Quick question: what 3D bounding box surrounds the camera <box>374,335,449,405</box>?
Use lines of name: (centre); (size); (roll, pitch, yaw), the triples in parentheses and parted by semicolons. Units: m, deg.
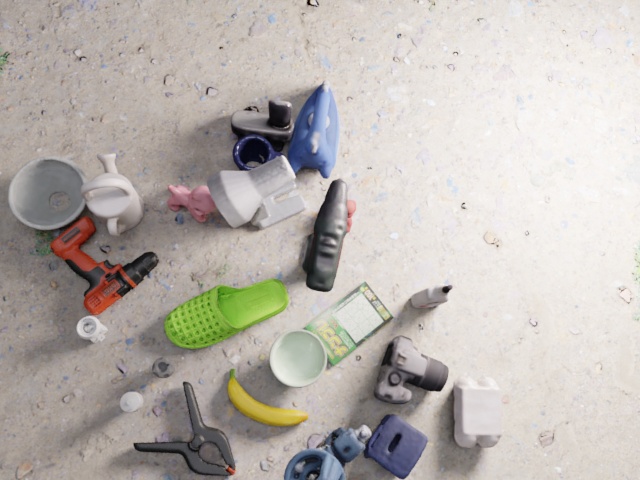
camera: (0.201, 0.292, 1.232); (0.137, 0.100, 0.143); (21, 74, 0)

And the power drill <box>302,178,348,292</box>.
power drill: (0.011, 0.004, 1.228); (0.075, 0.208, 0.230); (10, 75, -3)

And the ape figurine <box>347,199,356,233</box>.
ape figurine: (0.056, -0.065, 1.311); (0.078, 0.092, 0.076); (-43, 83, -14)

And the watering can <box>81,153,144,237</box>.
watering can: (-0.445, -0.098, 1.211); (0.101, 0.194, 0.173); (-29, 80, -12)

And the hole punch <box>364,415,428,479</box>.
hole punch: (0.156, 0.431, 1.196); (0.101, 0.091, 0.109); (35, 75, 3)

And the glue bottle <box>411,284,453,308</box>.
glue bottle: (0.254, 0.117, 1.244); (0.078, 0.173, 0.037); (-9, 77, -8)

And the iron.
iron: (-0.003, -0.282, 1.334); (0.118, 0.141, 0.258); (9, 75, -4)

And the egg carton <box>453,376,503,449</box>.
egg carton: (0.340, 0.372, 1.243); (0.107, 0.069, 0.150); (3, 75, -5)

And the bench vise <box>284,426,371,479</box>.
bench vise: (0.010, 0.436, 1.112); (0.121, 0.219, 0.207); (32, 75, 3)

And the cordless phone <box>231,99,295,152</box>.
cordless phone: (-0.129, -0.282, 1.297); (0.147, 0.185, 0.094); (4, 75, -5)

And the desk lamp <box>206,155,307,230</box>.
desk lamp: (-0.133, -0.102, 1.237); (0.203, 0.213, 0.118); (-25, 80, -12)

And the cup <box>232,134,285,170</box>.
cup: (-0.140, -0.183, 1.318); (0.118, 0.095, 0.092); (3, 75, -5)

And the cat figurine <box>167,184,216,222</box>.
cat figurine: (-0.278, -0.092, 1.268); (0.128, 0.117, 0.067); (21, 74, 0)

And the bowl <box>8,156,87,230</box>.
bowl: (-0.584, -0.094, 1.256); (0.167, 0.074, 0.167); (2, 76, -6)
